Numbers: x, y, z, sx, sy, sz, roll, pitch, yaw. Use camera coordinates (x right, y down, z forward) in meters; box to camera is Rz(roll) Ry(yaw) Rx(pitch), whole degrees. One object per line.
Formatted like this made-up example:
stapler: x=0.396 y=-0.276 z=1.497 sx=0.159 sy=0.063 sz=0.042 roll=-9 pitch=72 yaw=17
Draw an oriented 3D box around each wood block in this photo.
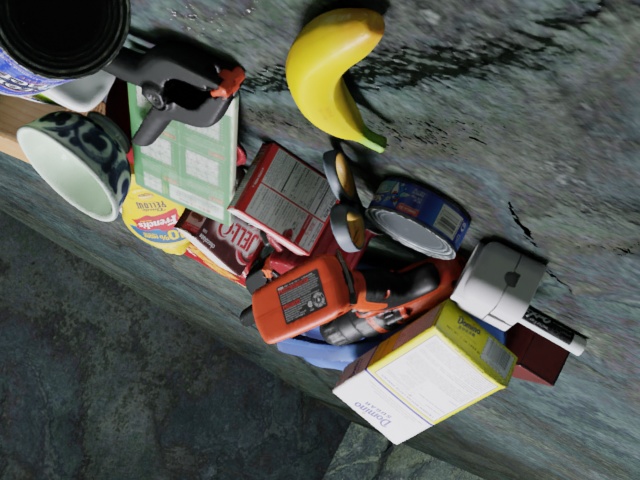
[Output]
wood block: x=-0.339 y=-0.145 z=1.205 sx=0.206 sy=0.090 sz=0.090 roll=22 pitch=168 yaw=29

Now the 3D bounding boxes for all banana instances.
banana: x=0.011 y=-0.108 z=0.696 sx=0.069 sy=0.037 sz=0.198 roll=9 pitch=167 yaw=7

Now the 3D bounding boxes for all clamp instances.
clamp: x=-0.127 y=-0.120 z=0.886 sx=0.172 sy=0.039 sz=0.120 roll=14 pitch=150 yaw=36
clamp: x=-0.051 y=0.078 z=1.319 sx=0.165 sy=0.036 sz=0.210 roll=15 pitch=151 yaw=25

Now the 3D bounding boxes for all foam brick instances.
foam brick: x=0.219 y=0.118 z=1.137 sx=0.053 sy=0.051 sz=0.078 roll=32 pitch=168 yaw=-22

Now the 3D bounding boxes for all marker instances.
marker: x=0.211 y=0.080 z=1.070 sx=0.121 sy=0.020 sz=0.020 roll=29 pitch=169 yaw=-4

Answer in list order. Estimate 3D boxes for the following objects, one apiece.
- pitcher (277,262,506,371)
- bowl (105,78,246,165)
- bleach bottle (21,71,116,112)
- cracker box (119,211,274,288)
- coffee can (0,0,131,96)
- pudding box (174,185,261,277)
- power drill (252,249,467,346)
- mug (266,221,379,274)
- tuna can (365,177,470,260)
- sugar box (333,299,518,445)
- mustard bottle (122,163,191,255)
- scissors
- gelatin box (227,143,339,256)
pitcher: x=0.075 y=0.098 z=1.172 sx=0.144 sy=0.149 sz=0.243 roll=39 pitch=161 yaw=-33
bowl: x=-0.157 y=-0.098 z=1.072 sx=0.162 sy=0.055 sz=0.162 roll=28 pitch=168 yaw=6
bleach bottle: x=-0.280 y=-0.168 z=1.039 sx=0.102 sy=0.068 sz=0.251 roll=34 pitch=170 yaw=-24
cracker box: x=-0.152 y=-0.010 z=1.397 sx=0.214 sy=0.072 sz=0.164 roll=26 pitch=168 yaw=15
coffee can: x=-0.210 y=-0.163 z=0.792 sx=0.102 sy=0.103 sz=0.141 roll=34 pitch=167 yaw=-25
pudding box: x=-0.102 y=-0.023 z=1.179 sx=0.039 sy=0.090 sz=0.113 roll=21 pitch=166 yaw=33
power drill: x=0.026 y=0.059 z=1.001 sx=0.185 sy=0.057 sz=0.187 roll=-31 pitch=161 yaw=36
mug: x=-0.007 y=0.001 z=1.083 sx=0.117 sy=0.081 sz=0.093 roll=36 pitch=166 yaw=-32
tuna can: x=0.083 y=-0.019 z=0.907 sx=0.086 sy=0.033 sz=0.086 roll=27 pitch=169 yaw=6
sugar box: x=0.099 y=0.132 z=1.039 sx=0.093 sy=0.048 sz=0.177 roll=41 pitch=140 yaw=-9
mustard bottle: x=-0.184 y=-0.041 z=1.235 sx=0.096 sy=0.058 sz=0.191 roll=-4 pitch=147 yaw=6
scissors: x=0.032 y=-0.037 z=0.949 sx=0.016 sy=0.096 sz=0.201 roll=-12 pitch=-174 yaw=13
gelatin box: x=-0.031 y=-0.037 z=0.995 sx=0.089 sy=0.073 sz=0.030 roll=32 pitch=169 yaw=-24
